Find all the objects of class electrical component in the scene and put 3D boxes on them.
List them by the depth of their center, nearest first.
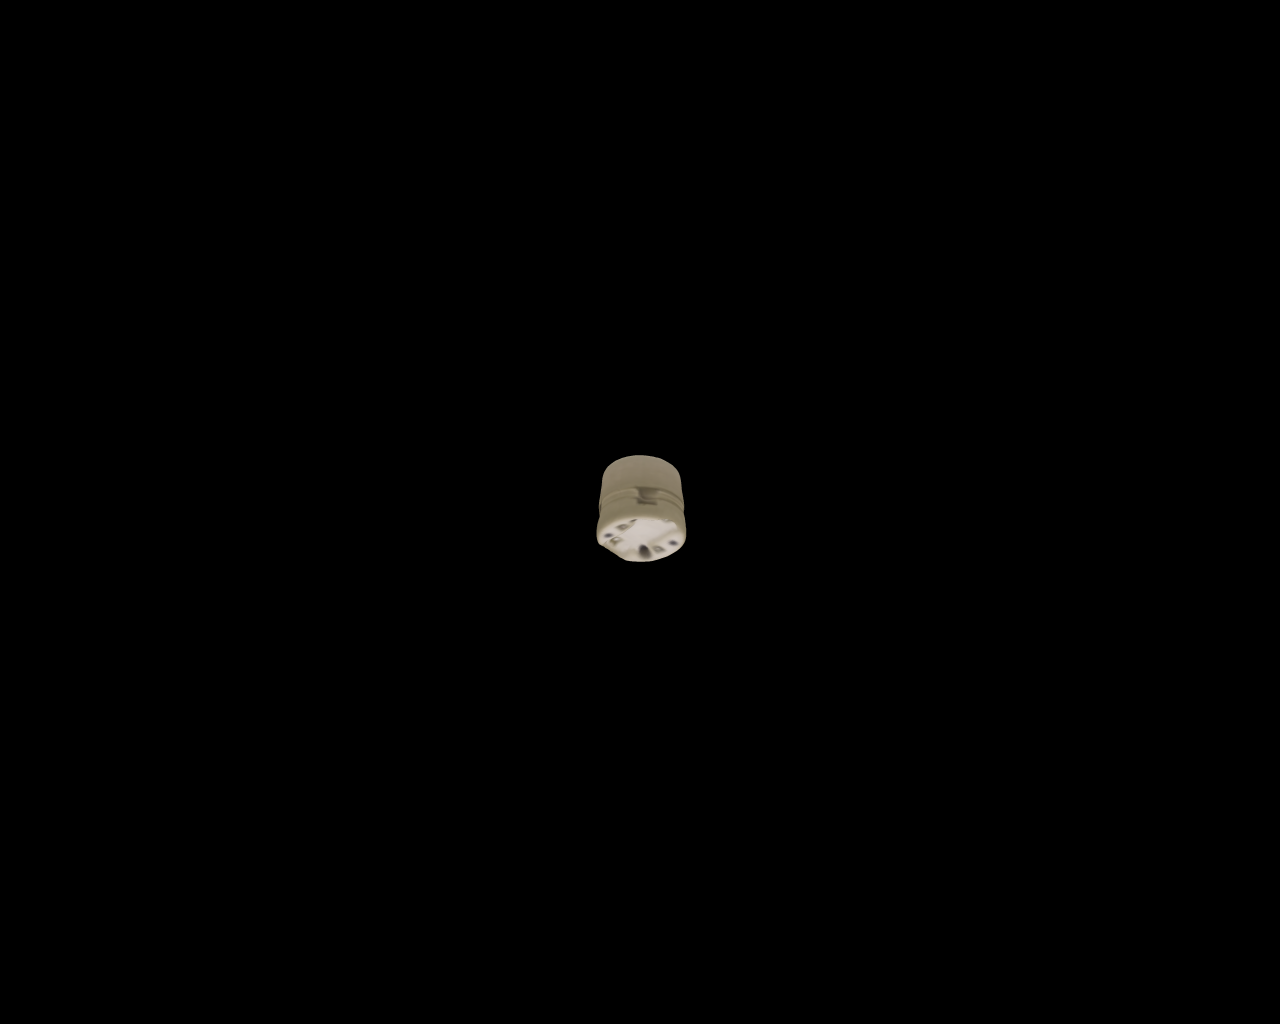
[{"bbox_3d":[0.001,-0.003,0.650,0.055,0.047,0.055,0,-33,0],"label":"electrical component"}]
